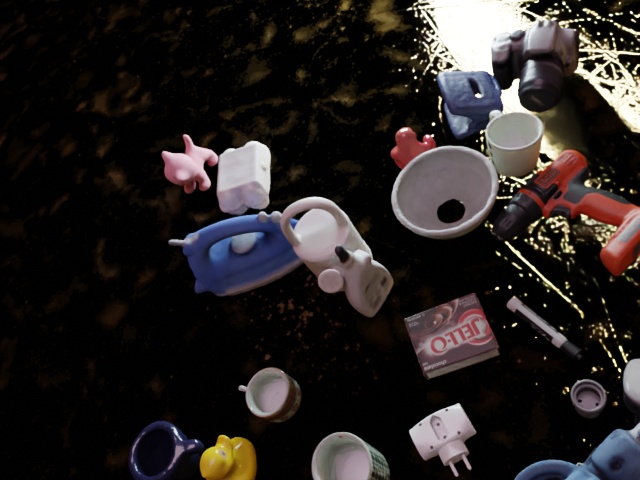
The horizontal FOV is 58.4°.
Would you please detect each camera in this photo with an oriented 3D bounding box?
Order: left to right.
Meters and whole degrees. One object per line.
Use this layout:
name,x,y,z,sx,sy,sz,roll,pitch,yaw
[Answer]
camera,0.356,-0.292,0.966,0.142,0.101,0.137,4,63,27

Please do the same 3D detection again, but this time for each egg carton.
egg carton,-0.146,-0.122,1.121,0.107,0.070,0.150,-15,56,17

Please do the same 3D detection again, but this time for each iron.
iron,-0.125,0.000,0.992,0.258,0.142,0.118,-20,55,14

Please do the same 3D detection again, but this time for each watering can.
watering can,0.010,0.002,0.894,0.101,0.195,0.172,-39,52,0

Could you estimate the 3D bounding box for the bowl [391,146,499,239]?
bowl,0.204,-0.064,0.917,0.167,0.075,0.167,-12,57,19

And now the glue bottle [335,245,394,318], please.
glue bottle,0.058,0.051,0.855,0.037,0.174,0.078,25,74,34

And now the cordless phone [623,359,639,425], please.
cordless phone,0.410,0.158,0.617,0.147,0.186,0.094,5,64,28

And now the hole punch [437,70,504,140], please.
hole punch,0.262,-0.248,0.990,0.101,0.091,0.108,-20,55,14

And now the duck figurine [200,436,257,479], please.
duck figurine,-0.144,0.336,0.835,0.077,0.086,0.104,4,63,27

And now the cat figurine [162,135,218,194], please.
cat figurine,-0.274,-0.156,1.172,0.067,0.118,0.128,-6,59,22

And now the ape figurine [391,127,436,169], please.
ape figurine,0.157,-0.159,0.986,0.077,0.092,0.076,-5,60,23

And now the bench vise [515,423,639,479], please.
bench vise,0.268,0.260,0.601,0.121,0.220,0.207,22,73,34

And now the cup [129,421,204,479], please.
cup,-0.213,0.327,0.867,0.117,0.095,0.091,-18,55,15
